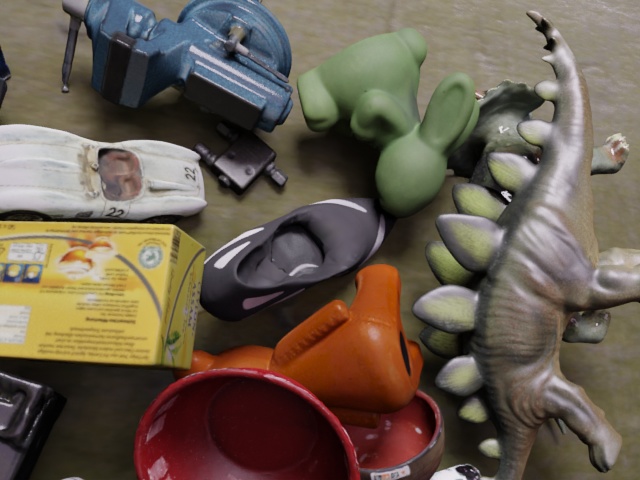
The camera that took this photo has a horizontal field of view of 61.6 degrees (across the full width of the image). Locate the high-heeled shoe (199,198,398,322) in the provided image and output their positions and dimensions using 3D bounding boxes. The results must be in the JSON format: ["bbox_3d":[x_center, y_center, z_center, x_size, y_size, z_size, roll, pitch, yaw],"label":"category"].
[{"bbox_3d":[-0.001,-0.001,0.491,0.249,0.145,0.086,-30,86,-23],"label":"high-heeled shoe"}]

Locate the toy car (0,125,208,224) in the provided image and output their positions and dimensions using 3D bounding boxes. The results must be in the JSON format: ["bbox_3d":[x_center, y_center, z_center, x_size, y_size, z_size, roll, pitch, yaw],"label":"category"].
[{"bbox_3d":[-0.194,-0.053,0.468,0.201,0.056,0.073,0,73,-42],"label":"toy car"}]

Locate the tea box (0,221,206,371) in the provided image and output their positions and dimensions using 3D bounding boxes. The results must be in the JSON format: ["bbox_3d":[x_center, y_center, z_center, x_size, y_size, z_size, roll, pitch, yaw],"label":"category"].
[{"bbox_3d":[-0.177,0.040,0.387,0.170,0.068,0.098,3,75,8],"label":"tea box"}]

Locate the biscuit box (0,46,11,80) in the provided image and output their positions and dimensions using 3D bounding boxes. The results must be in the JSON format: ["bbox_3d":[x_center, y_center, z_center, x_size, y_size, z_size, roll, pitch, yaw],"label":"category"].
[{"bbox_3d":[-0.369,-0.119,0.450,0.063,0.059,0.203,41,66,-3],"label":"biscuit box"}]

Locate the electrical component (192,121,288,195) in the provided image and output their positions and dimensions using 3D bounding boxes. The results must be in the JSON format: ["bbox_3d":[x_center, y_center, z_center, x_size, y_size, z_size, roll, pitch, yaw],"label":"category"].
[{"bbox_3d":[-0.080,-0.079,0.556,0.094,0.021,0.063,40,66,-4],"label":"electrical component"}]

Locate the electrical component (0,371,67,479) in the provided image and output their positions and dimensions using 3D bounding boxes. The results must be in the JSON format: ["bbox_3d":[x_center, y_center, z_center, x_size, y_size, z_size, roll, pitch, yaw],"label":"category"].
[{"bbox_3d":[-0.229,0.152,0.370,0.058,0.134,0.115,24,65,-11],"label":"electrical component"}]

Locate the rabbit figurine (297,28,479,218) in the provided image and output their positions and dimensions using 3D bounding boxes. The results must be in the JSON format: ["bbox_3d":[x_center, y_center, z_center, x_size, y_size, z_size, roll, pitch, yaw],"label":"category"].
[{"bbox_3d":[0.083,-0.112,0.548,0.159,0.121,0.170,-24,83,18],"label":"rabbit figurine"}]

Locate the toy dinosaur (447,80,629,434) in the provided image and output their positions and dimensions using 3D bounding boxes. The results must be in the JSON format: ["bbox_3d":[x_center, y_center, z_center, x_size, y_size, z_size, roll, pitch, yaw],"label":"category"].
[{"bbox_3d":[0.210,-0.008,0.588,0.192,0.131,0.404,9,78,2],"label":"toy dinosaur"}]

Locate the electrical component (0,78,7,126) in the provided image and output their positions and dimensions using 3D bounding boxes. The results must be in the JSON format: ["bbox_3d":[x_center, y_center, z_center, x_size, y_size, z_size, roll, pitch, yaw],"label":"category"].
[{"bbox_3d":[-0.302,-0.081,0.467,0.075,0.048,0.119,6,71,-18],"label":"electrical component"}]

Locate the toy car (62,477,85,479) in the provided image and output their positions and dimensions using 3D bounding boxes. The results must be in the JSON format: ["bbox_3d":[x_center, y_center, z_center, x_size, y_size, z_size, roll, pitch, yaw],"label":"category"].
[{"bbox_3d":[-0.171,0.226,0.380,0.103,0.161,0.109,26,56,41],"label":"toy car"}]

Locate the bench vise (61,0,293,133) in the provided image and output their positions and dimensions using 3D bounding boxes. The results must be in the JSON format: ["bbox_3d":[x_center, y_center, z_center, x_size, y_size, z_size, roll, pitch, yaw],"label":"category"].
[{"bbox_3d":[-0.120,-0.205,0.537,0.224,0.128,0.241,18,48,-3],"label":"bench vise"}]

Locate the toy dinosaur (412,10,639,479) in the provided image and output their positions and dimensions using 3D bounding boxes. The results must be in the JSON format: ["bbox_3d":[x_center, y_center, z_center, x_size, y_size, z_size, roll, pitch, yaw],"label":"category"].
[{"bbox_3d":[0.195,0.028,0.483,0.199,0.105,0.471,15,86,10],"label":"toy dinosaur"}]

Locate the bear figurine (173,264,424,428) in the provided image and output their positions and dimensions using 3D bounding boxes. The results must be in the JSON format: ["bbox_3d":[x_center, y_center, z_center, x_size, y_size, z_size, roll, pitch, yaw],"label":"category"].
[{"bbox_3d":[-0.015,0.112,0.475,0.196,0.132,0.120,-17,104,18],"label":"bear figurine"}]
